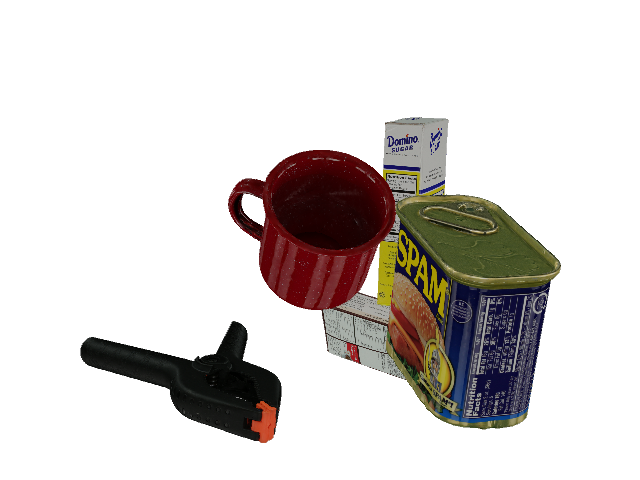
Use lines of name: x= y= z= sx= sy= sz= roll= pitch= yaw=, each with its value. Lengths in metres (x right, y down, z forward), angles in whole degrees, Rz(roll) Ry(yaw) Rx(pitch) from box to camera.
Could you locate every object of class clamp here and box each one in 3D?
clamp: x=-0.089 y=0.116 z=0.926 sx=0.164 sy=0.036 sz=0.210 roll=-8 pitch=20 yaw=-39

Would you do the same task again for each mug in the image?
mug: x=-0.011 y=-0.008 z=0.762 sx=0.117 sy=0.093 sz=0.082 roll=19 pitch=-37 yaw=3

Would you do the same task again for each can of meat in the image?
can of meat: x=0.071 y=0.034 z=0.536 sx=0.057 sy=0.084 sz=0.102 roll=-3 pitch=24 yaw=-16

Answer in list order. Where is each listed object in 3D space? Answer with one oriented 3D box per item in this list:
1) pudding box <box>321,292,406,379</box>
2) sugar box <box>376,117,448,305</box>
pudding box: x=0.059 y=0.107 z=1.248 sx=0.114 sy=0.090 sz=0.039 roll=16 pitch=47 yaw=23
sugar box: x=0.090 y=-0.030 z=1.036 sx=0.048 sy=0.176 sz=0.093 roll=3 pitch=10 yaw=21
